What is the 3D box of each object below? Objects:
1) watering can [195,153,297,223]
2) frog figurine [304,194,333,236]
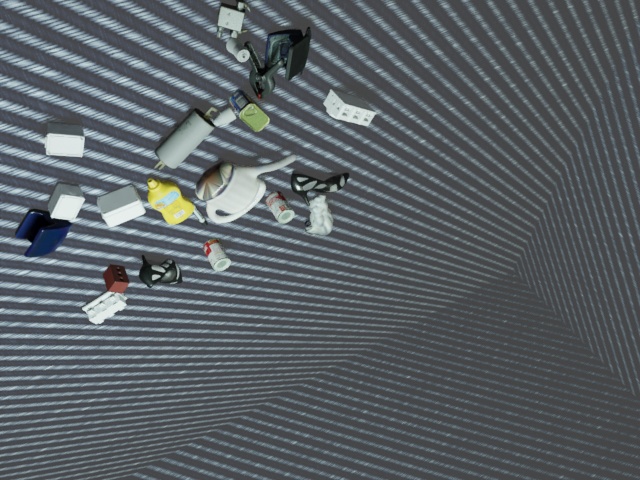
[{"bbox_3d":[-0.247,-0.189,1.640,0.345,0.106,0.222,-44,146,12],"label":"watering can"},{"bbox_3d":[0.006,-0.100,1.978,0.157,0.123,0.139,-66,170,24],"label":"frog figurine"}]
